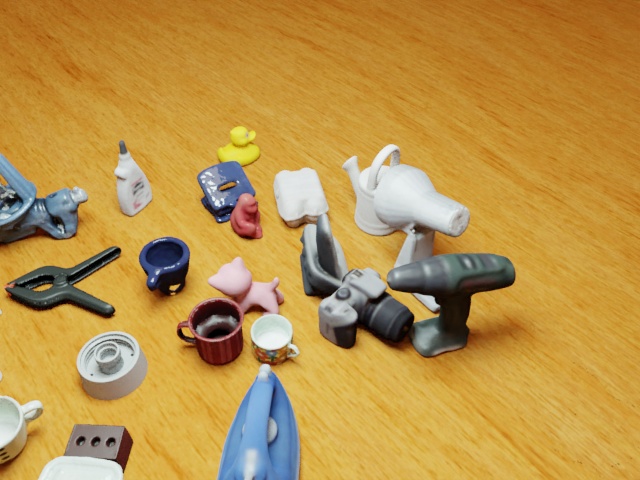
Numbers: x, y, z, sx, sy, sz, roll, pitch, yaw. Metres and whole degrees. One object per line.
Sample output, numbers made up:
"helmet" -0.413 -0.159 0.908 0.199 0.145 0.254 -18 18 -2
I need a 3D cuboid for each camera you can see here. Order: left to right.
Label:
"camera" 0.088 0.125 1.012 0.136 0.101 0.143 32 52 27

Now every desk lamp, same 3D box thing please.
"desk lamp" 0.197 -0.013 1.074 0.118 0.214 0.202 -28 52 -26

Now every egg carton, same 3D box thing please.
"egg carton" -0.044 -0.096 1.251 0.107 0.069 0.150 -8 46 -10

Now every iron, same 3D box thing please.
"iron" -0.087 0.271 0.830 0.118 0.141 0.258 2 45 0

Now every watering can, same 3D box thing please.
"watering can" 0.120 -0.113 1.186 0.172 0.194 0.101 16 46 13

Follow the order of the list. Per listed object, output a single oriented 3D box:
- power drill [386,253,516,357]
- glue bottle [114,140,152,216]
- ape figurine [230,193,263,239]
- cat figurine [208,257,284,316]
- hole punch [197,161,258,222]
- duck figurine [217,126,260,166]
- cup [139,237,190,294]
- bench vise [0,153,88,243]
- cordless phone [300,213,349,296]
"power drill" 0.209 0.103 0.962 0.230 0.208 0.075 -13 47 -15
"glue bottle" -0.400 -0.136 1.204 0.037 0.173 0.078 18 47 16
"ape figurine" -0.151 -0.056 1.191 0.076 0.092 0.078 17 47 15
"cat figurine" -0.132 0.082 1.034 0.127 0.118 0.067 5 45 4
"hole punch" -0.199 -0.107 1.241 0.109 0.091 0.100 -25 51 -25
"duck figurine" -0.196 -0.229 1.368 0.105 0.086 0.077 -18 48 -19
"cup" -0.286 0.065 1.062 0.091 0.095 0.118 8 45 6
"bench vise" -0.580 -0.098 1.126 0.208 0.220 0.121 -24 50 -23
"cordless phone" 0.010 0.004 1.071 0.094 0.185 0.147 -7 45 -9
